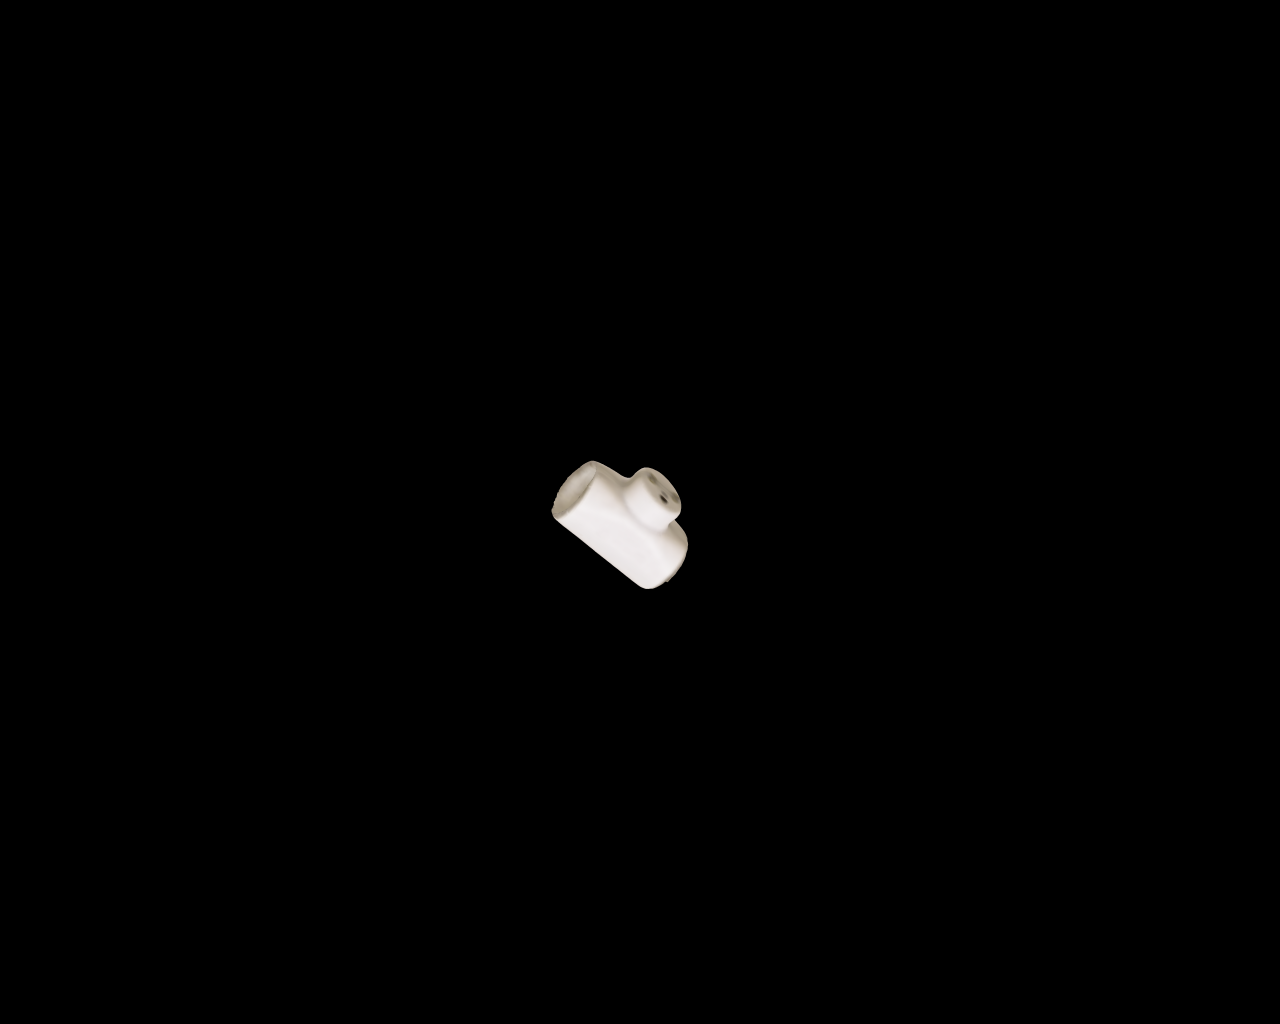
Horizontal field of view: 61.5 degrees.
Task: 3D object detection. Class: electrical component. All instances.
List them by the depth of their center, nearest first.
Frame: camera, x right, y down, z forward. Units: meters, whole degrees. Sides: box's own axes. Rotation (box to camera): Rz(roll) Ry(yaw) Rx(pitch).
[{"bbox_3d":[0.001,-0.003,0.650,0.077,0.079,0.044,39,24,-22],"label":"electrical component"}]
